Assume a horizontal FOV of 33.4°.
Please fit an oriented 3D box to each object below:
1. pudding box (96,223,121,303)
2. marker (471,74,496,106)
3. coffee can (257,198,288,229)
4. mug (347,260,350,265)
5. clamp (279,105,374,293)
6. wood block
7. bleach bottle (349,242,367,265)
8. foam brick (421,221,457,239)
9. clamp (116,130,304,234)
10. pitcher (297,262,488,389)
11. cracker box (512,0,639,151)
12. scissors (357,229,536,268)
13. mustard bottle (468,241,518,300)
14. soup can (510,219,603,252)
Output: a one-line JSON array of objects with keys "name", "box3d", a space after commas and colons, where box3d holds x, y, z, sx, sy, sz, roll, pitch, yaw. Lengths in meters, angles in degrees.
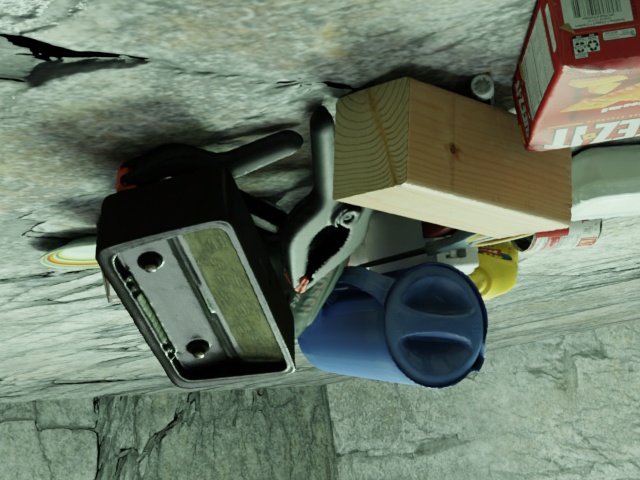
[{"name": "pudding box", "box3d": [-0.196, 0.020, 1.170, 0.090, 0.113, 0.039, -6, 127, -13]}, {"name": "marker", "box3d": [0.146, -0.118, 0.940, 0.020, 0.020, 0.121, -10, 168, 10]}, {"name": "coffee can", "box3d": [-0.092, 0.020, 1.229, 0.102, 0.103, 0.140, -3, 167, -21]}, {"name": "mug", "box3d": [-0.020, 0.024, 1.342, 0.117, 0.081, 0.093, -7, 168, -4]}, {"name": "clamp", "box3d": [0.029, -0.036, 1.001, 0.164, 0.036, 0.210, -3, 133, -34]}, {"name": "wood block", "box3d": [0.118, -0.065, 0.920, 0.205, 0.091, 0.090, 12, 166, -39]}, {"name": "bleach bottle", "box3d": [0.012, 0.055, 1.465, 0.068, 0.102, 0.251, -36, -171, -40]}, {"name": "foam brick", "box3d": [0.137, -0.045, 1.133, 0.052, 0.078, 0.051, -4, 167, -25]}, {"name": "clamp", "box3d": [-0.096, -0.060, 0.969, 0.171, 0.039, 0.120, 6, 129, -15]}, {"name": "pitcher", "box3d": [0.062, 0.093, 1.215, 0.144, 0.149, 0.243, -15, -178, -29]}, {"name": "cracker box", "box3d": [0.240, -0.133, 0.800, 0.164, 0.072, 0.213, -8, 169, 3]}, {"name": "scissors", "box3d": [0.125, 0.004, 1.121, 0.202, 0.016, 0.096, -12, 168, 13]}, {"name": "mustard bottle", "box3d": [0.196, 0.036, 1.325, 0.096, 0.058, 0.191, 6, -169, 10]}, {"name": "soup can", "box3d": [0.300, -0.022, 1.367, 0.102, 0.068, 0.069, -4, 167, -20]}]
